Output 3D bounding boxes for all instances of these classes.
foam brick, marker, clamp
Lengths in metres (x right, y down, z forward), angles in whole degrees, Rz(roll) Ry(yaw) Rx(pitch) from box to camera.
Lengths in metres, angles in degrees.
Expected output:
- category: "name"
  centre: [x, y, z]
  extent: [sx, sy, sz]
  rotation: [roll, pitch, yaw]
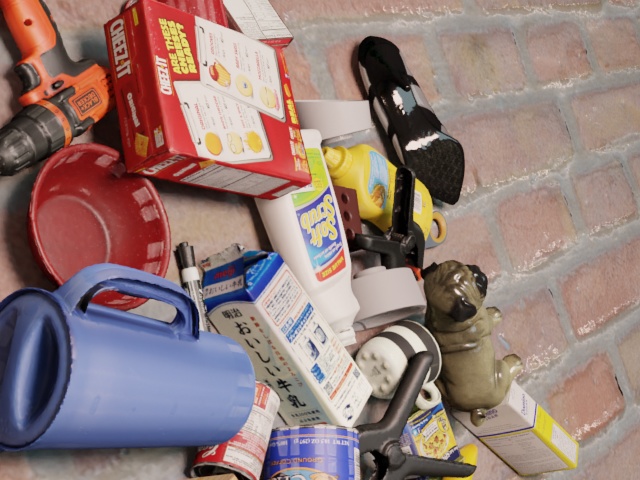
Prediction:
- category: "foam brick"
  centre: [0.015, -0.022, 1.285]
  extent: [0.052, 0.051, 0.078]
  rotation: [7, 70, -49]
- category: "marker"
  centre: [-0.129, 0.061, 1.106]
  extent: [0.020, 0.020, 0.121]
  rotation: [-5, 79, -51]
- category: "clamp"
  centre: [0.100, -0.010, 1.315]
  extent: [0.120, 0.039, 0.171]
  rotation: [-56, 150, -12]
- category: "clamp"
  centre: [0.077, 0.230, 1.211]
  extent: [0.209, 0.036, 0.164]
  rotation: [-20, 98, -28]

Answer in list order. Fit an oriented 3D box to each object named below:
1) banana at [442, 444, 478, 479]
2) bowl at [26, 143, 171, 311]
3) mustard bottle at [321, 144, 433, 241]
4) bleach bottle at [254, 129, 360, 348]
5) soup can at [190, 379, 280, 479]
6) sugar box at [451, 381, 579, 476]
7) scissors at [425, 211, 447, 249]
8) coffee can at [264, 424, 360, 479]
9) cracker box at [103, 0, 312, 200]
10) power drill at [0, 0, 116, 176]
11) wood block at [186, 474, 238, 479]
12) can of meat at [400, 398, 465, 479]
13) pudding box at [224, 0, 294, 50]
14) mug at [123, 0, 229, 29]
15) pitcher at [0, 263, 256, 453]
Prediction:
- category: "banana"
  centre: [0.170, 0.342, 1.343]
  extent: [0.069, 0.037, 0.197]
  rotation: [50, 42, -49]
- category: "bowl"
  centre: [-0.217, -0.006, 0.998]
  extent: [0.161, 0.055, 0.162]
  rotation: [22, 59, -44]
- category: "mustard bottle"
  centre: [0.066, -0.068, 1.359]
  extent: [0.191, 0.058, 0.096]
  rotation: [32, 51, -39]
- category: "bleach bottle"
  centre: [-0.008, 0.001, 1.214]
  extent: [0.102, 0.068, 0.251]
  rotation: [-11, 78, -45]
- category: "soup can"
  centre: [-0.083, 0.196, 1.069]
  extent: [0.068, 0.069, 0.102]
  rotation: [43, 46, -31]
- category: "sugar box"
  centre: [0.265, 0.255, 1.442]
  extent: [0.176, 0.094, 0.048]
  rotation: [46, 44, -30]
- category: "scissors"
  centre: [0.139, 0.022, 1.446]
  extent: [0.096, 0.016, 0.201]
  rotation: [30, 55, -40]
- category: "coffee can"
  centre: [-0.008, 0.269, 1.101]
  extent: [0.102, 0.103, 0.140]
  rotation: [20, 61, -45]
- category: "cracker box"
  centre: [-0.112, -0.136, 1.091]
  extent: [0.213, 0.072, 0.164]
  rotation: [9, 64, -51]
- category: "power drill"
  centre: [-0.282, -0.168, 0.987]
  extent: [0.187, 0.057, 0.184]
  rotation: [62, 37, -17]
- category: "wood block"
  centre: [-0.077, 0.330, 1.006]
  extent: [0.206, 0.090, 0.090]
  rotation: [58, 41, -17]
- category: "can of meat"
  centre: [0.123, 0.248, 1.304]
  extent: [0.101, 0.058, 0.084]
  rotation: [-19, 89, -51]
- category: "pudding box"
  centre: [-0.094, -0.263, 1.237]
  extent: [0.089, 0.039, 0.113]
  rotation: [-16, 70, -52]
- category: "mug"
  centre: [-0.155, -0.242, 1.152]
  extent: [0.117, 0.093, 0.081]
  rotation: [-8, 74, -15]
- category: "pitcher"
  centre: [-0.167, 0.116, 0.944]
  extent: [0.242, 0.149, 0.145]
  rotation: [16, 64, -50]
